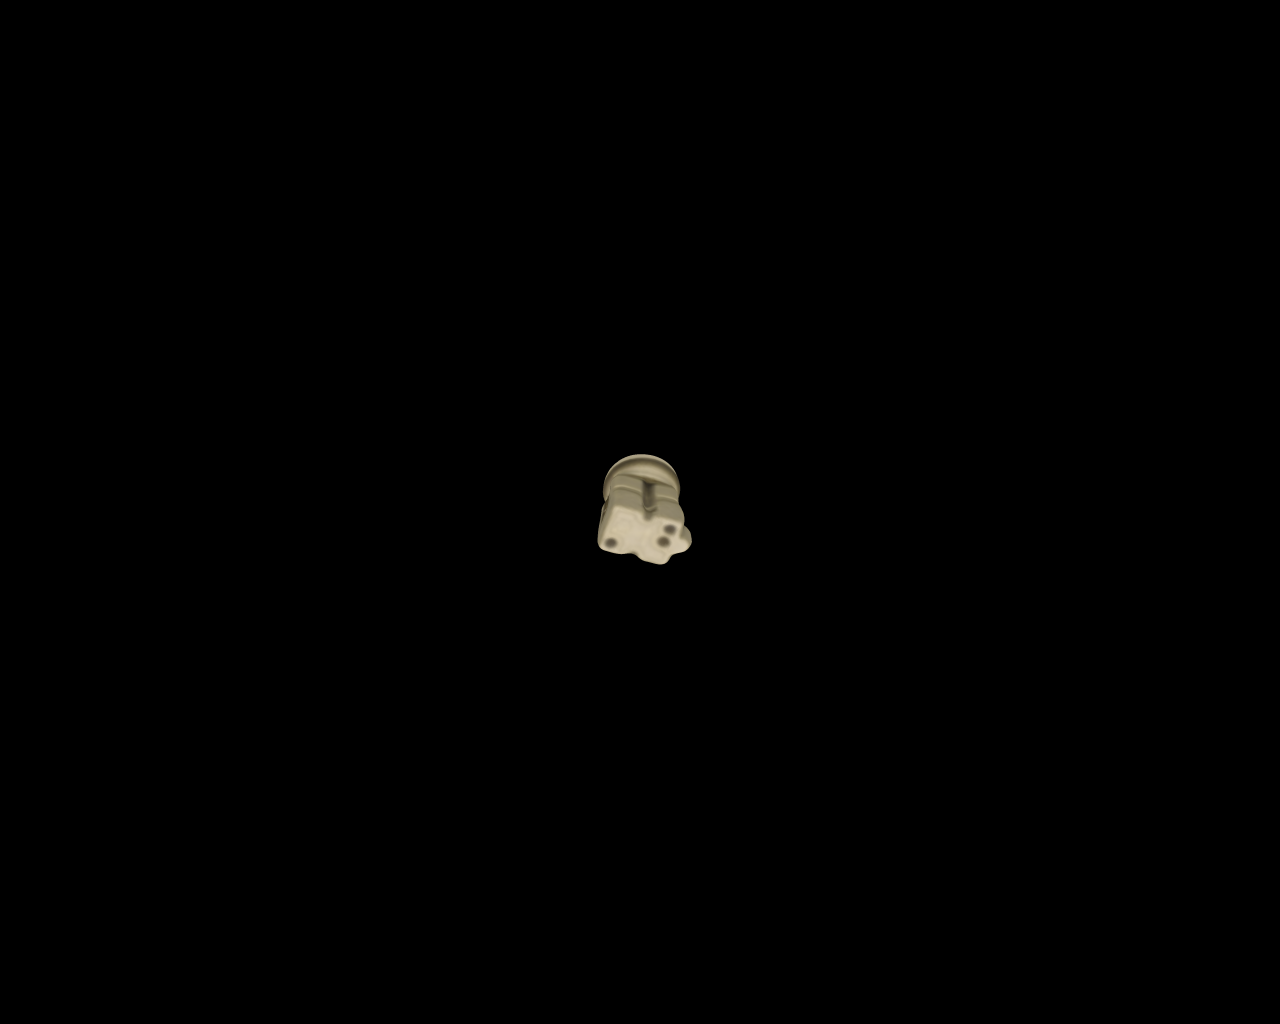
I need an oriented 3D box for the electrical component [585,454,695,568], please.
[{"bbox_3d":[0.001,-0.003,0.650,0.066,0.048,0.055,15,36,-11],"label":"electrical component"}]
